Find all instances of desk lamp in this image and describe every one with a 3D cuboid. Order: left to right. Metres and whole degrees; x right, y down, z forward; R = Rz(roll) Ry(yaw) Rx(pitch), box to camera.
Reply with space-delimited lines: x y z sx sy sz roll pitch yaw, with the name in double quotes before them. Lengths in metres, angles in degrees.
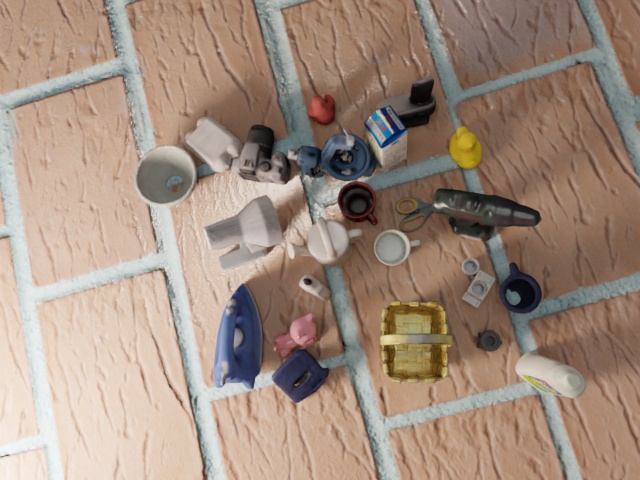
"desk lamp" -0.180 -0.012 1.365 0.203 0.213 0.118 -21 77 3

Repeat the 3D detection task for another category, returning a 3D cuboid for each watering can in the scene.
"watering can" 0.013 0.007 1.348 0.173 0.194 0.101 -38 77 -1

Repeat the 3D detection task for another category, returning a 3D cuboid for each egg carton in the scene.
"egg carton" -0.276 -0.250 1.495 0.150 0.069 0.107 38 86 12

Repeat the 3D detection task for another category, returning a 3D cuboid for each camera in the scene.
"camera" -0.146 -0.222 1.458 0.143 0.101 0.137 10 81 9

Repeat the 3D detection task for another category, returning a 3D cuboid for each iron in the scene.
"iron" -0.206 0.224 1.361 0.118 0.141 0.258 -1 79 7

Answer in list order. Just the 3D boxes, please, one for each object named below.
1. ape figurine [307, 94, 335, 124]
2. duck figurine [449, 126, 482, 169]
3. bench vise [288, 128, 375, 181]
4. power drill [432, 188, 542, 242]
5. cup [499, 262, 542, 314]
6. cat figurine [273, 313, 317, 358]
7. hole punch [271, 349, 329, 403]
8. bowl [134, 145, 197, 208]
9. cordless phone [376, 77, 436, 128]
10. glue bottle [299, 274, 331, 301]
"ape figurine" 0.002 -0.341 1.466 0.078 0.092 0.076 -21 77 3
"duck figurine" 0.360 -0.230 1.404 0.077 0.086 0.104 -21 78 3
"bench vise" 0.025 -0.196 1.371 0.207 0.220 0.121 -12 78 5
"power drill" 0.368 -0.057 1.308 0.229 0.208 0.076 14 81 10
"cup" 0.451 0.114 1.324 0.091 0.095 0.118 -13 78 5
"cat figurine" -0.056 0.227 1.354 0.128 0.118 0.067 -32 77 1
"hole punch" -0.045 0.320 1.349 0.109 0.091 0.101 -45 77 -2
"bowl" -0.390 -0.158 1.490 0.167 0.075 0.167 -1 79 7
"cordless phone" 0.210 -0.346 1.394 0.147 0.185 0.094 -16 78 4
"glue bottle" -0.019 0.106 1.344 0.078 0.173 0.037 30 85 12
